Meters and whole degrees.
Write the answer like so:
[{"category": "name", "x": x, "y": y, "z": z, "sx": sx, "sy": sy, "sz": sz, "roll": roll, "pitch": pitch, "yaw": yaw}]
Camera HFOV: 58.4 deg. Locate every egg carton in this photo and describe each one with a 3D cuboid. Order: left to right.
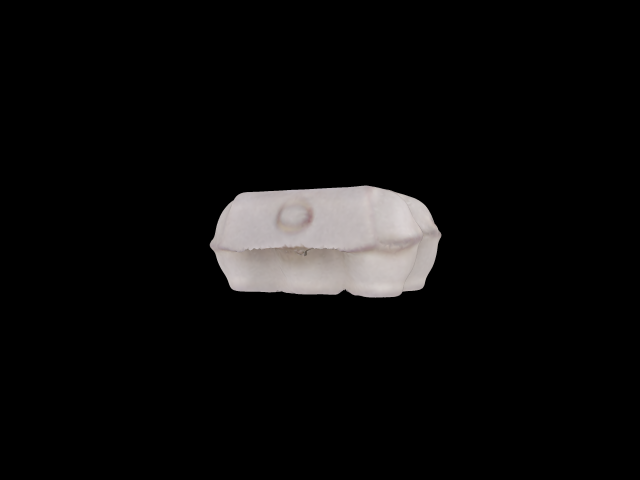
[{"category": "egg carton", "x": 0.004, "y": 0.001, "z": 0.400, "sx": 0.150, "sy": 0.069, "sz": 0.107, "roll": 0, "pitch": 0, "yaw": 25}]
